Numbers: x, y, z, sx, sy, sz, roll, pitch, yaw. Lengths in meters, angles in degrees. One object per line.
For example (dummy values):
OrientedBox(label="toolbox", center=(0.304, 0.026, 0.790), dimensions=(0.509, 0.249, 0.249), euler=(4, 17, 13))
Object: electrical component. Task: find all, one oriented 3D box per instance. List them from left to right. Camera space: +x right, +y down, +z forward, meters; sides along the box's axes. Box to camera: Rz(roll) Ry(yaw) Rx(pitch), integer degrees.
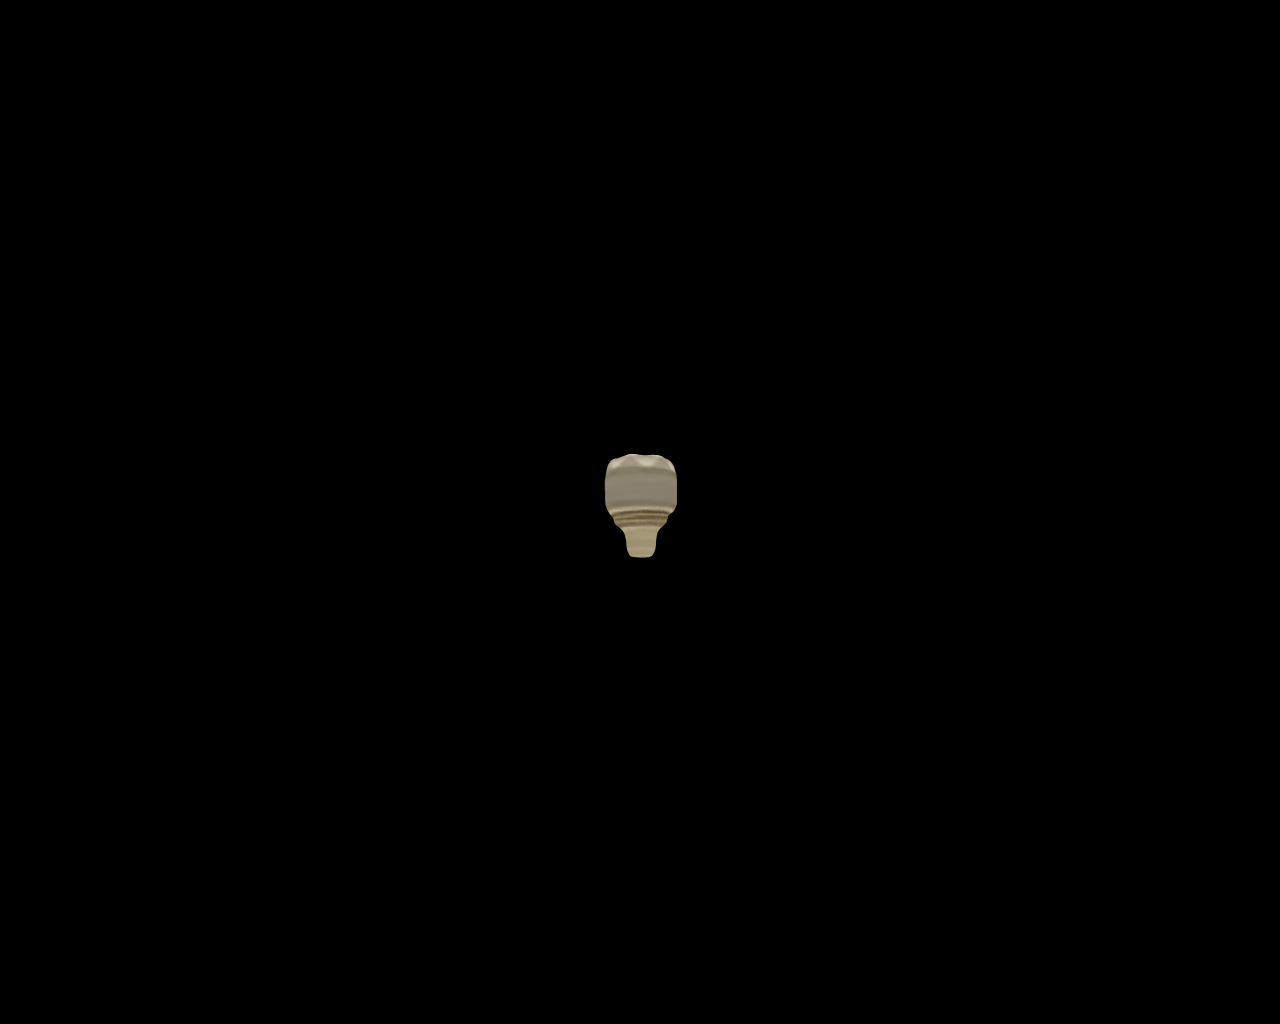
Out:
OrientedBox(label="electrical component", center=(0.001, -0.003, 0.650), dimensions=(0.043, 0.062, 0.043), euler=(0, -7, 0))
